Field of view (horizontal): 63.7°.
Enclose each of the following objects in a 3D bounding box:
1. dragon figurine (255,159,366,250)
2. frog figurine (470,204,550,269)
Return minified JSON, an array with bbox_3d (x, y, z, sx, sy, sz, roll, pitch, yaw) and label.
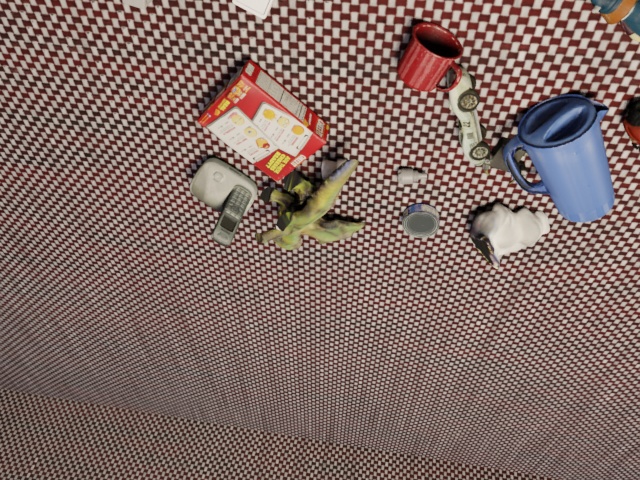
[{"bbox_3d":[0.004,-0.060,1.193,0.406,0.124,0.241,-23,153,40],"label":"dragon figurine"},{"bbox_3d":[0.421,-0.028,1.148,0.160,0.124,0.135,-37,117,-3],"label":"frog figurine"}]
